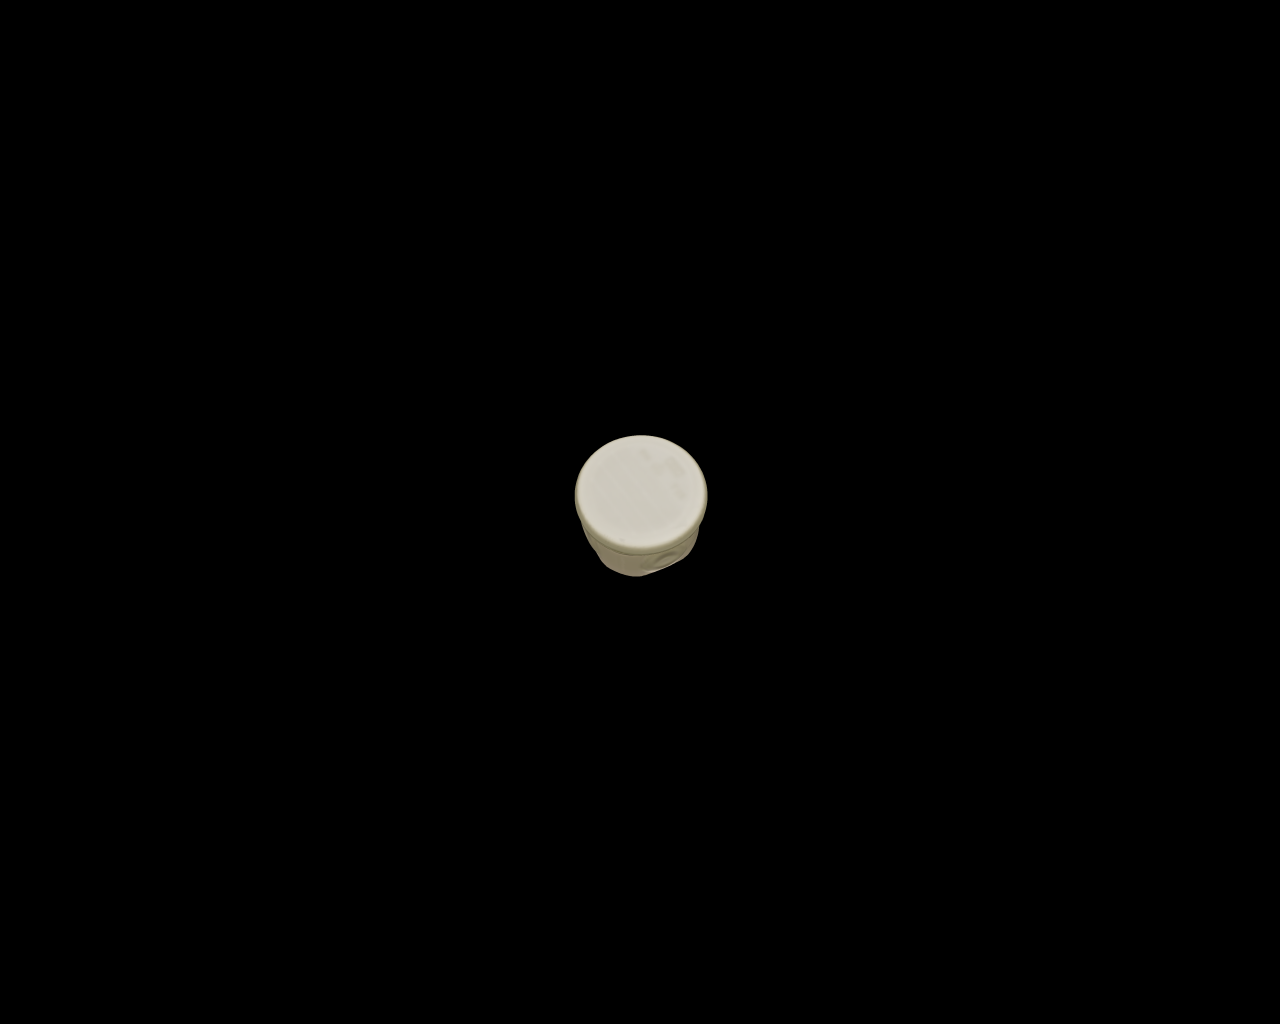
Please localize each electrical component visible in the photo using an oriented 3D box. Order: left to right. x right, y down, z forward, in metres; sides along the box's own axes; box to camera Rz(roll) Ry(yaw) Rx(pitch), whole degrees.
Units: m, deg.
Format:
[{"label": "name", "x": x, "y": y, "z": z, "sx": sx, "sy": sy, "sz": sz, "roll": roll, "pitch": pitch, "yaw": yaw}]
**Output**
[{"label": "electrical component", "x": 0.001, "y": -0.003, "z": 0.650, "sx": 0.080, "sy": 0.080, "sz": 0.051, "roll": 0, "pitch": -27, "yaw": 0}]
